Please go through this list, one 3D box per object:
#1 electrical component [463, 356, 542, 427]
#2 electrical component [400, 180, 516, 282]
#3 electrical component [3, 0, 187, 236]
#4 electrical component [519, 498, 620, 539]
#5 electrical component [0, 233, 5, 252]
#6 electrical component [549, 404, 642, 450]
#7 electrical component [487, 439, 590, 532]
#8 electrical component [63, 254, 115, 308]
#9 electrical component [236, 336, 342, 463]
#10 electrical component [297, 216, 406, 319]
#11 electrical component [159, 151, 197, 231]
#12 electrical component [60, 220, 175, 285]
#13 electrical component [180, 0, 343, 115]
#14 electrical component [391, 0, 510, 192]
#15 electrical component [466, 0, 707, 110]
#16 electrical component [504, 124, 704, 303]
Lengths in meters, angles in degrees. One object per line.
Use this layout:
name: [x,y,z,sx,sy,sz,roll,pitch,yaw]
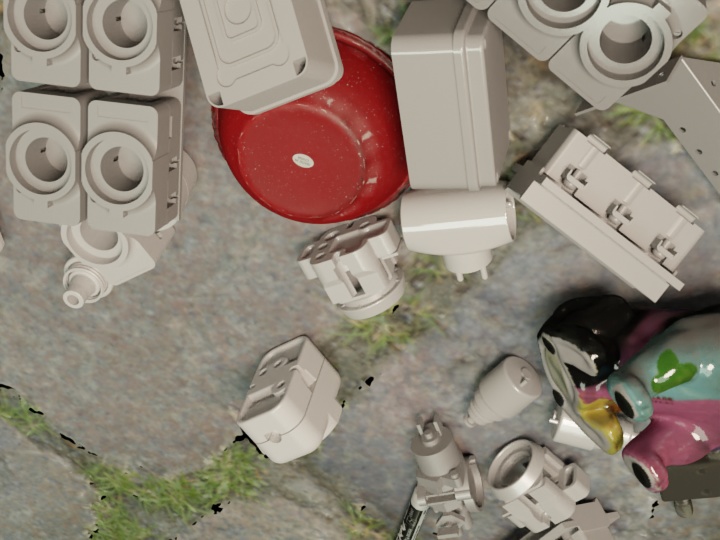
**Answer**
electrical component: [0.113,0.103,0.877,0.040,0.040,0.078,35,126,-12]
electrical component: [0.076,-0.024,0.792,0.077,0.043,0.079,-5,125,17]
electrical component: [-0.180,-0.124,0.737,0.105,0.060,0.186,8,108,8]
electrical component: [0.173,0.263,0.955,0.079,0.063,0.121,2,140,-41]
electrical component: [-0.338,-0.045,0.868,0.062,0.061,0.096,-1,125,14]
electrical component: [0.192,0.127,0.875,0.078,0.040,0.040,14,127,3]
electrical component: [0.146,0.181,0.915,0.057,0.058,0.078,41,124,-20]
electrical component: [-0.221,0.006,0.875,0.048,0.062,0.048,7,127,9]
electrical component: [-0.055,0.109,0.888,0.054,0.095,0.059,-26,115,28]
electrical component: [0.000,0.000,0.820,0.078,0.058,0.057,-17,116,24]
electrical component: [-0.155,-0.065,0.817,0.055,0.047,0.055,7,127,9]
electrical component: [-0.197,-0.039,0.841,0.050,0.055,0.089,-23,117,27]
electrical component: [-0.065,-0.163,0.688,0.078,0.057,0.113,-17,87,24]
electrical component: [0.063,-0.115,0.708,0.057,0.078,0.113,1,125,17]
electrical component: [0.125,-0.180,0.655,0.150,0.061,0.089,36,125,-13]
electrical component: [0.170,-0.042,0.739,0.121,0.078,0.063,36,96,-12]
